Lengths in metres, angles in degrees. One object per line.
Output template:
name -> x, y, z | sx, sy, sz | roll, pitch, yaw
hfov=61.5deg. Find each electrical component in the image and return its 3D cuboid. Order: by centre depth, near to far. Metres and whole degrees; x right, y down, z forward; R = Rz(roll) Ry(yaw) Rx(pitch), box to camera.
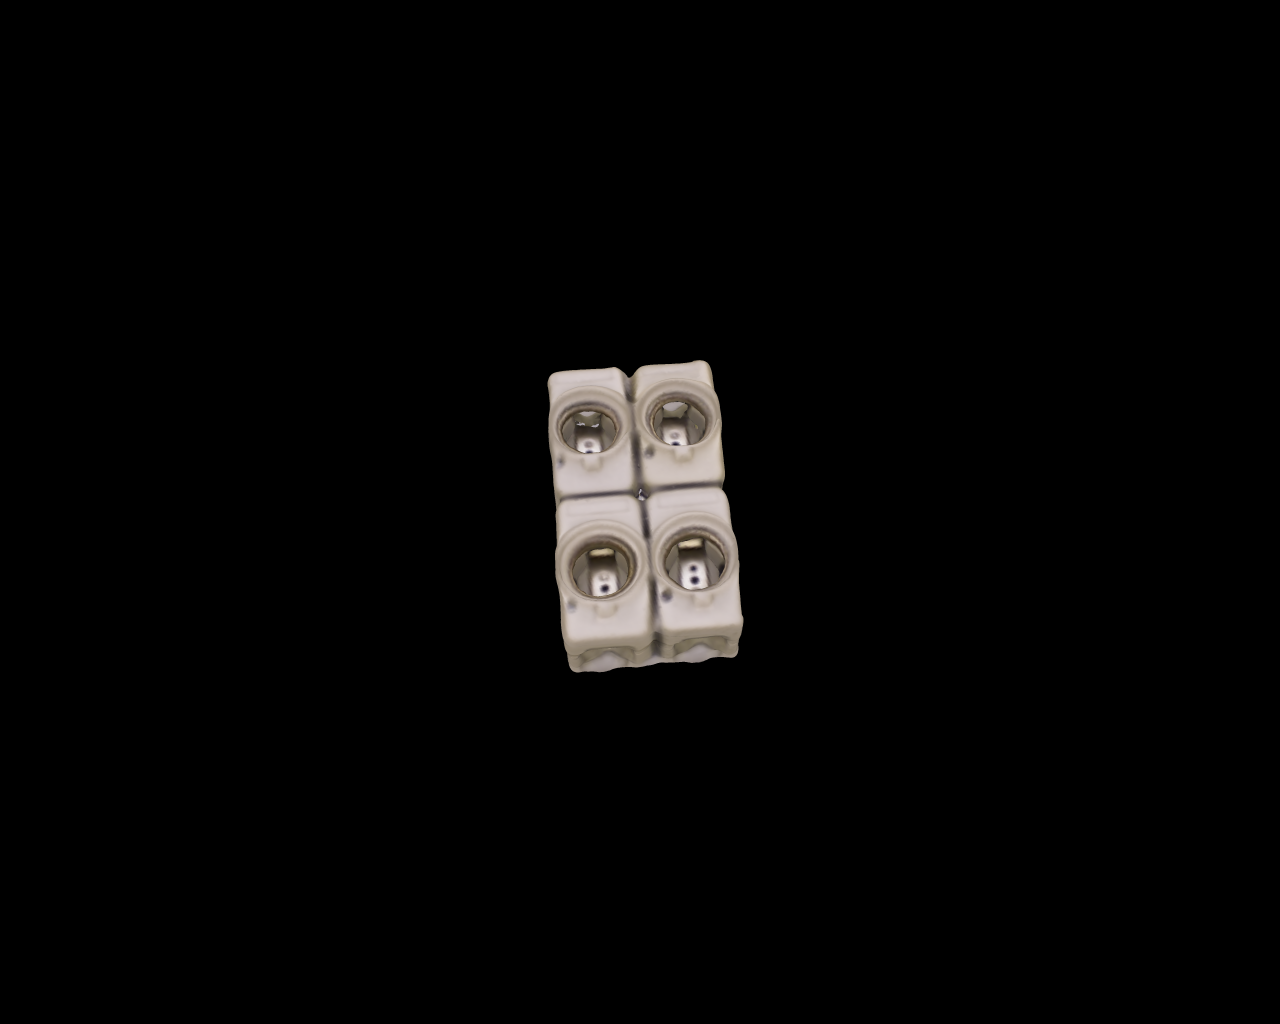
electrical component -> 0.001, -0.003, 0.650 | 0.105, 0.186, 0.060 | -4, -28, -2
